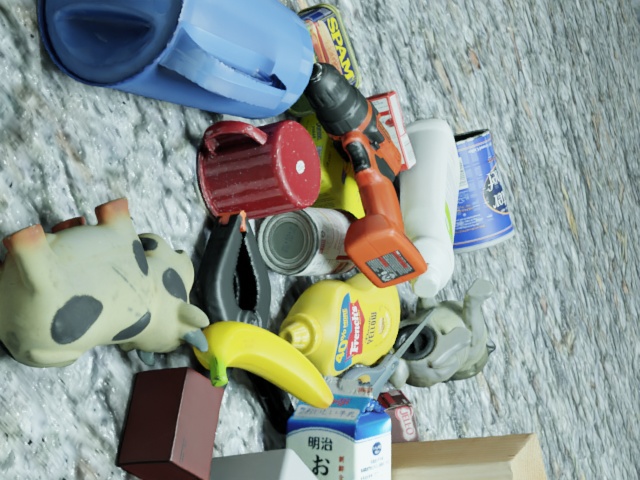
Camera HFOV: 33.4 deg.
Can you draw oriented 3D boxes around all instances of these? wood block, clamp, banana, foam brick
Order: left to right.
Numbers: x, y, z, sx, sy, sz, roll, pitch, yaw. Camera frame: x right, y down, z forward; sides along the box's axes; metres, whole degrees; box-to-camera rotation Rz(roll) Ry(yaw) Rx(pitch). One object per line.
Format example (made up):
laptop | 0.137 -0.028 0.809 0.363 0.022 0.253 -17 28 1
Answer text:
foam brick | -0.114 0.143 0.820 0.053 0.051 0.078 45 44 -47
clamp | -0.077 0.080 0.924 0.164 0.036 0.210 -7 91 -62
banana | -0.051 0.102 0.878 0.197 0.037 0.070 24 41 -60
wood block | 0.107 0.247 1.025 0.090 0.206 0.090 -19 98 -61

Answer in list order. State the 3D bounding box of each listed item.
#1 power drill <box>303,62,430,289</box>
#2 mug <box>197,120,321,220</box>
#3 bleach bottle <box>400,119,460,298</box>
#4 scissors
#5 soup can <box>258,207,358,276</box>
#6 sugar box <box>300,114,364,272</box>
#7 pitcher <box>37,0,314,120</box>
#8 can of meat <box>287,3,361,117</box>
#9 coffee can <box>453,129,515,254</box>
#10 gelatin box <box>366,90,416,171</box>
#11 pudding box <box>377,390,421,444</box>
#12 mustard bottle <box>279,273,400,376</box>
power drill | 0.043 -0.061 1.027 0.184 0.057 0.187 44 31 -52
mug | -0.057 -0.069 0.961 0.117 0.082 0.093 50 40 -42
bleach bottle | 0.121 -0.031 1.208 0.250 0.068 0.102 -79 154 -52
scissors | 0.064 0.125 1.100 0.201 0.016 0.096 -55 149 -23
soup can | -0.007 0.001 1.045 0.102 0.069 0.068 1 80 -61
sugar box | 0.031 -0.049 1.154 0.176 0.048 0.093 49 41 -42
pitcher | -0.095 -0.163 0.868 0.242 0.145 0.149 8 74 -63
can of meat | -0.009 -0.188 1.117 0.083 0.058 0.102 -42 117 -54
coffee can | 0.185 -0.063 1.378 0.102 0.103 0.140 -31 108 -60
gelatin box | 0.060 -0.117 1.200 0.030 0.073 0.089 -37 113 -60
pudding box | 0.087 0.222 1.136 0.090 0.039 0.113 -145 -135 -86
mustard bottle | 0.015 0.086 1.063 0.191 0.058 0.096 -5 105 -60
